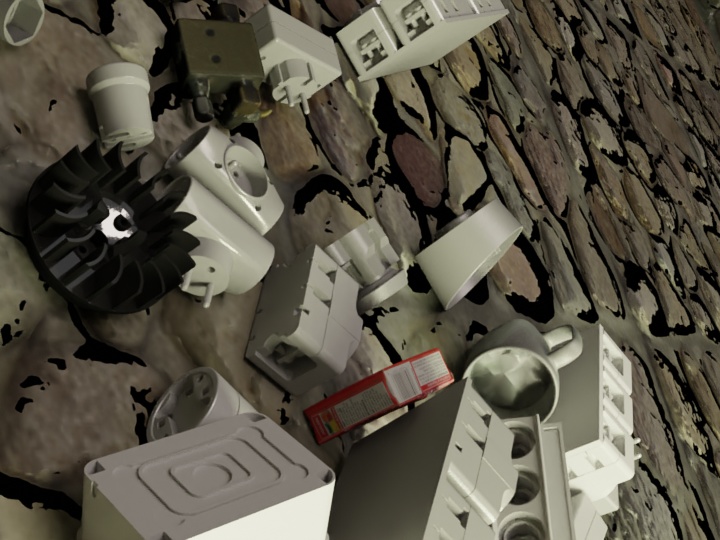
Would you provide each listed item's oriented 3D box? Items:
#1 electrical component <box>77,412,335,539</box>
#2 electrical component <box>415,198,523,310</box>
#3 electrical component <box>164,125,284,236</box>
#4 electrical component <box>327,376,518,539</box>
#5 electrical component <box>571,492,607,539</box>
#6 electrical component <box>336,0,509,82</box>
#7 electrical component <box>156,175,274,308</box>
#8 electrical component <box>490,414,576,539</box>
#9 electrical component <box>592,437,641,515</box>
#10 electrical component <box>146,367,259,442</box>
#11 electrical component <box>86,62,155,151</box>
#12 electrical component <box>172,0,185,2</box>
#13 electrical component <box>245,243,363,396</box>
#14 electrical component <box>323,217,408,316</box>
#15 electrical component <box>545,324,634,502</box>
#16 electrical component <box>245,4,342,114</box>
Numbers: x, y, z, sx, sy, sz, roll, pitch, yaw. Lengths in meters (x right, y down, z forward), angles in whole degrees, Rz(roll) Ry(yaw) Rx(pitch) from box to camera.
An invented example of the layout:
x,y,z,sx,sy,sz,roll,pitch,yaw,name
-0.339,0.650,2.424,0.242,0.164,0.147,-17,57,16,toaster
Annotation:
x,y,z,sx,sy,sz,roll,pitch,yaw,name
-0.077,0.126,0.546,0.113,0.057,0.078,-13,32,-40,electrical component
0.099,-0.017,0.954,0.064,0.099,0.099,54,30,1,electrical component
-0.090,-0.069,0.760,0.077,0.044,0.079,47,33,-22,electrical component
0.030,0.160,0.655,0.060,0.105,0.186,48,29,-13,electrical component
0.163,0.211,0.906,0.076,0.047,0.066,57,30,-4,electrical component
0.064,-0.253,1.088,0.060,0.105,0.186,60,30,-1,electrical component
-0.100,-0.010,0.697,0.077,0.043,0.079,41,36,-30,electrical component
0.127,0.184,0.849,0.063,0.079,0.121,73,14,-47,electrical component
0.228,0.177,1.002,0.047,0.076,0.083,45,33,-25,electrical component
-0.087,0.092,0.621,0.047,0.055,0.055,45,33,-31,electrical component
-0.155,-0.106,0.700,0.040,0.040,0.046,9,63,-54,electrical component
-0.145,-0.240,0.824,0.062,0.048,0.048,44,34,-17,electrical component
-0.036,0.036,0.747,0.056,0.050,0.089,43,34,-27,electrical component
0.000,0.000,0.827,0.057,0.058,0.078,57,30,-2,electrical component
0.197,0.134,0.978,0.061,0.089,0.150,47,33,-23,electrical component
-0.057,-0.163,0.886,0.083,0.047,0.075,18,51,-50,electrical component
